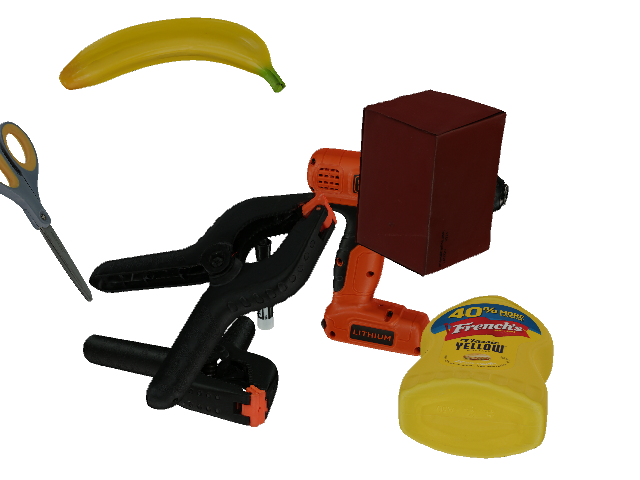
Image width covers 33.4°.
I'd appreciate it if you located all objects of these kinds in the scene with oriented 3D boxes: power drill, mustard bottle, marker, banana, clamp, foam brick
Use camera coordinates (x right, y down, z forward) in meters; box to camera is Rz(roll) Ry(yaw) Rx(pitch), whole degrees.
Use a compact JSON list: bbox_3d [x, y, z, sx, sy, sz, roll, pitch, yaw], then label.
[{"bbox_3d":[0.075,0.010,0.994,0.185,0.188,0.057,9,20,17],"label":"power drill"},{"bbox_3d":[0.118,0.085,0.769,0.096,0.058,0.191,2,19,14],"label":"mustard bottle"},{"bbox_3d":[-0.064,0.048,1.204,0.020,0.121,0.020,0,32,0],"label":"marker"},{"bbox_3d":[-0.131,-0.167,0.947,0.197,0.069,0.037,-1,-33,-4],"label":"banana"},{"bbox_3d":[-0.063,0.032,0.692,0.171,0.120,0.039,-27,-29,6],"label":"clamp"},{"bbox_3d":[-0.089,0.107,0.916,0.164,0.036,0.210,-9,17,-34],"label":"clamp"},{"bbox_3d":[0.054,-0.031,0.541,0.052,0.078,0.051,-19,34,-38],"label":"foam brick"}]

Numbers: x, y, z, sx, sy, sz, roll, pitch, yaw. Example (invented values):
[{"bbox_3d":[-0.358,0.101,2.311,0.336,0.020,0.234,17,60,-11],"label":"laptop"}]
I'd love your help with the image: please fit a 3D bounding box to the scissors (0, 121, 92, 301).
[{"bbox_3d":[-0.280,-0.038,1.073,0.016,0.201,0.096,-24,28,25],"label":"scissors"}]
